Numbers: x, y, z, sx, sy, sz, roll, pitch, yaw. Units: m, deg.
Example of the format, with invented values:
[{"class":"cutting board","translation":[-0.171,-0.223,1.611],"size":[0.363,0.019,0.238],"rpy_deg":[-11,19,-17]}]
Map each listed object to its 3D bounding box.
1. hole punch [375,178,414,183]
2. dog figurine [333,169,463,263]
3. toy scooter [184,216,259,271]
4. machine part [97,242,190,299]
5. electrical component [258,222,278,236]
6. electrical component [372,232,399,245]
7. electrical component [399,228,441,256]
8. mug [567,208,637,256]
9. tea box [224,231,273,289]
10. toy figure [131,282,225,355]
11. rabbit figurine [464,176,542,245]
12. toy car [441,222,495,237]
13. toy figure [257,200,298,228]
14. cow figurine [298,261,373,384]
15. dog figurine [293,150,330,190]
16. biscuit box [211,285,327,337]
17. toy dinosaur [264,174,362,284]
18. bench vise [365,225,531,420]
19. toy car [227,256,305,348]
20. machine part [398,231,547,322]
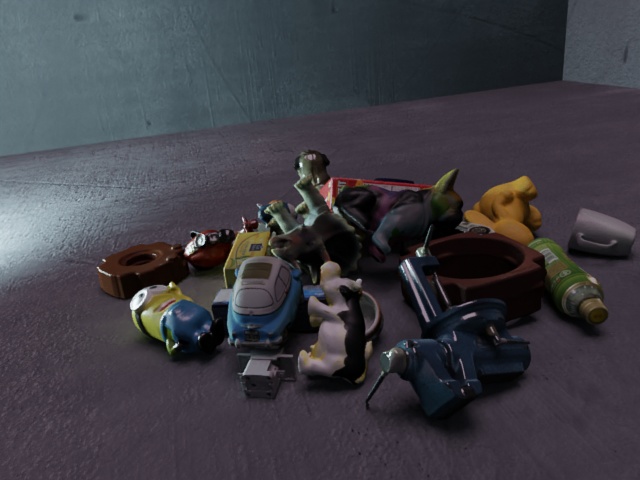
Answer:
[{"class":"hole punch","translation":[0.166,-0.091,1.303],"size":[0.142,0.092,0.116],"rpy_deg":[11,30,27]},{"class":"dog figurine","translation":[0.157,-0.068,1.000],"size":[0.219,0.108,0.192],"rpy_deg":[-39,74,-12]},{"class":"toy scooter","translation":[-0.185,0.001,1.103],"size":[0.184,0.075,0.135],"rpy_deg":[-11,-21,-22]},{"class":"machine part","translation":[-0.364,0.057,1.104],"size":[0.179,0.056,0.179],"rpy_deg":[-6,22,2]},{"class":"electrical component","translation":[-0.113,-0.011,1.230],"size":[0.078,0.045,0.102],"rpy_deg":[14,8,-41]},{"class":"electrical component","translation":[0.158,-0.012,1.190],"size":[0.063,0.021,0.094],"rpy_deg":[-15,22,-23]},{"class":"electrical component","translation":[0.212,0.011,1.056],"size":[0.048,0.074,0.119],"rpy_deg":[-22,31,-32]},{"class":"mug","translation":[0.534,-0.008,1.014],"size":[0.107,0.080,0.109],"rpy_deg":[16,23,24]},{"class":"tea box","translation":[-0.126,0.058,0.989],"size":[0.068,0.098,0.170],"rpy_deg":[-4,20,3]},{"class":"toy figure","translation":[-0.232,0.132,0.857],"size":[0.180,0.089,0.082],"rpy_deg":[20,18,31]},{"class":"rabbit figurine","translation":[0.374,-0.036,1.087],"size":[0.162,0.121,0.173],"rpy_deg":[-5,41,9]},{"class":"toy car","translation":[0.279,-0.004,1.070],"size":[0.056,0.073,0.202],"rpy_deg":[-17,25,-26]},{"class":"toy figure","translation":[-0.094,-0.059,1.204],"size":[0.064,0.058,0.154],"rpy_deg":[41,10,11]},{"class":"cow figurine","translation":[0.030,0.112,0.752],"size":[0.098,0.167,0.068],"rpy_deg":[6,-19,13]},{"class":"dog figurine","translation":[0.030,-0.112,1.246],"size":[0.172,0.190,0.121],"rpy_deg":[1,23,11]},{"class":"biscuit box","translation":[-0.070,0.114,0.882],"size":[0.203,0.062,0.059],"rpy_deg":[-3,22,5]},{"class":"toy dinosaur","translation":[-0.006,0.001,1.039],"size":[0.131,0.192,0.404],"rpy_deg":[-34,-8,1]},{"class":"bench vise","translation":[0.157,0.108,0.711],"size":[0.224,0.128,0.241],"rpy_deg":[-5,53,-17]},{"class":"toy car","translation":[-0.087,0.078,0.784],"size":[0.109,0.102,0.162],"rpy_deg":[0,33,11]},{"class":"machine part","translation":[0.248,0.063,0.887],"size":[0.201,0.087,0.201],"rpy_deg":[-12,21,-15]}]
